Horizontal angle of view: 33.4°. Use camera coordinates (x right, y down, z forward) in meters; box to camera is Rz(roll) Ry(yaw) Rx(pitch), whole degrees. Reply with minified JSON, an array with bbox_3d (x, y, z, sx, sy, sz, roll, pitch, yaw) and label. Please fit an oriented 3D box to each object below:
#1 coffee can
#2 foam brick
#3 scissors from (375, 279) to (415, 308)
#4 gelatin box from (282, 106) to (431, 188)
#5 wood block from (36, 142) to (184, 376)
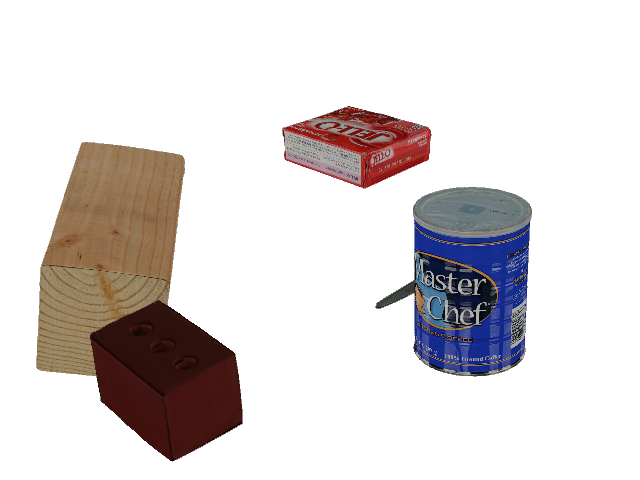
[{"bbox_3d":[0.134,0.035,0.954,0.103,0.140,0.103,-2,23,1],"label":"coffee can"},{"bbox_3d":[-0.090,0.081,0.625,0.052,0.051,0.078,-26,39,-36],"label":"foam brick"},{"bbox_3d":[0.117,0.029,1.207,0.201,0.016,0.096,-11,41,-33],"label":"scissors"},{"bbox_3d":[0.027,-0.073,0.809,0.073,0.030,0.089,-24,32,-38],"label":"gelatin box"},{"bbox_3d":[-0.160,0.009,0.839,0.090,0.091,0.206,7,28,-8],"label":"wood block"}]
